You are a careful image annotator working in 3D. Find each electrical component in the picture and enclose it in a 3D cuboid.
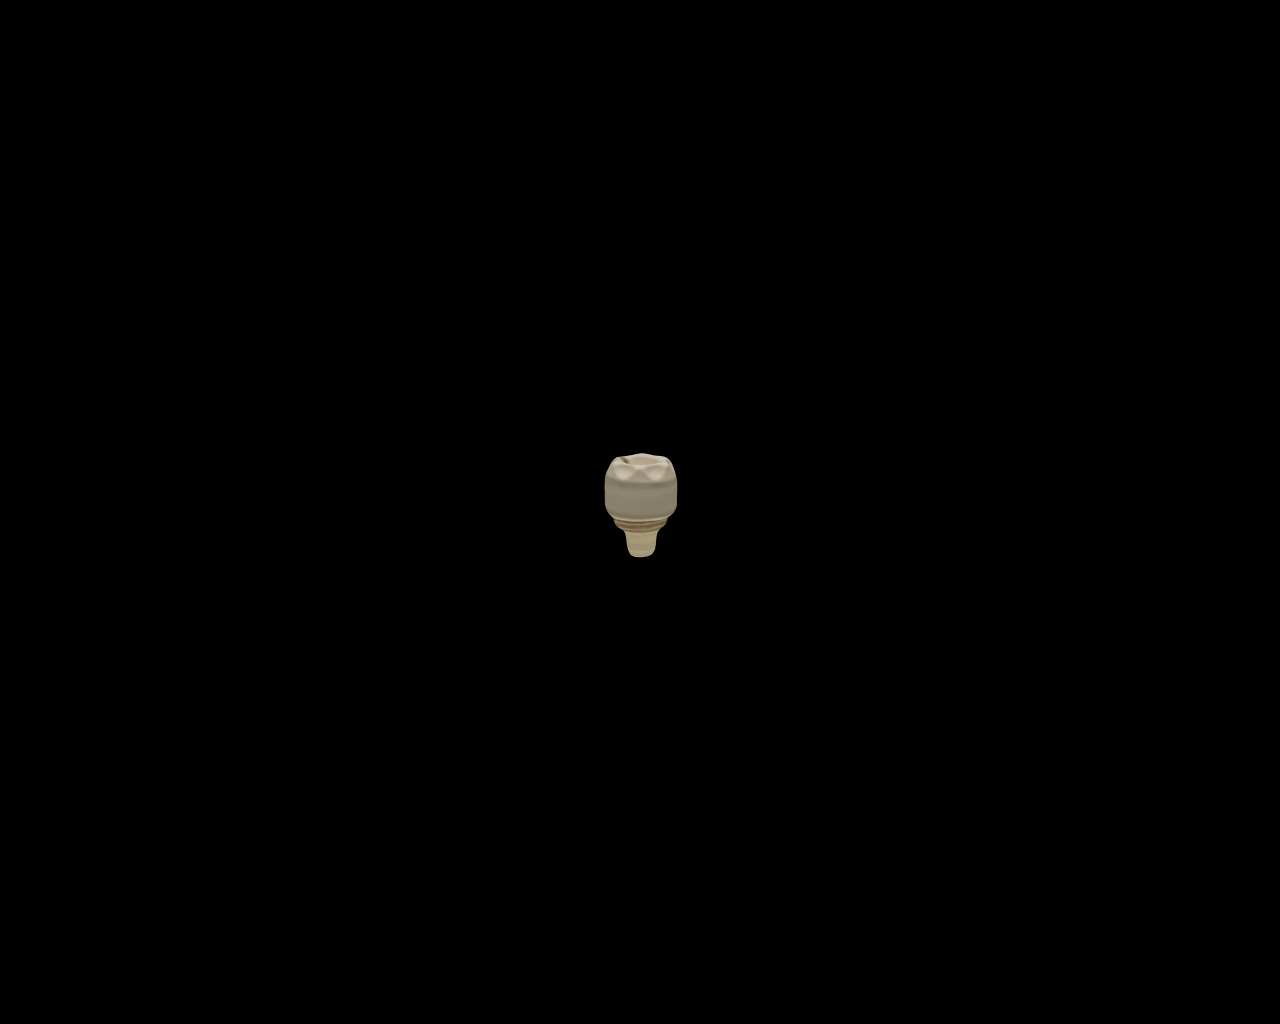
[{"bbox_3d":[0.001,-0.003,0.650,0.043,0.062,0.043,0,16,0],"label":"electrical component"}]
